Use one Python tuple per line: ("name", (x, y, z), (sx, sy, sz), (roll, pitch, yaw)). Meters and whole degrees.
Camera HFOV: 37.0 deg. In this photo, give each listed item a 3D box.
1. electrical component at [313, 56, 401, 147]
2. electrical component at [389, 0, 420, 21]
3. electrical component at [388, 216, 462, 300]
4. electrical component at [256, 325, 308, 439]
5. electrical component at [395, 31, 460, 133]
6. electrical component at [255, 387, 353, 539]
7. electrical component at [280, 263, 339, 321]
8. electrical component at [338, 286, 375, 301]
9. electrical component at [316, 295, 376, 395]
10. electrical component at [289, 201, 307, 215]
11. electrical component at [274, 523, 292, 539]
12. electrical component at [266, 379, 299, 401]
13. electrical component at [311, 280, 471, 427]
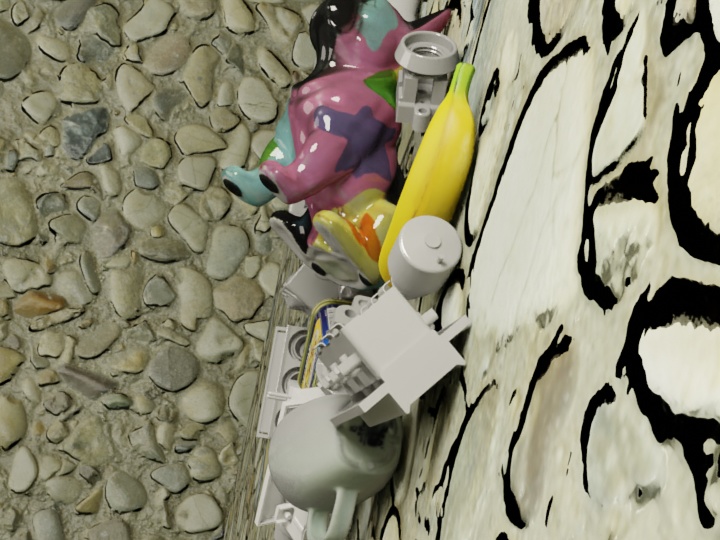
("electrical component", (-0.007, -0.166, 1.095), (0.150, 0.089, 0.061), (-87, 10, -49))
("electrical component", (0.039, -0.250, 1.068), (0.044, 0.044, 0.065), (115, 160, -63))
("electrical component", (0.037, -0.002, 0.682), (0.078, 0.040, 0.040), (114, 165, -61))
("electrical component", (-0.060, 0.127, 1.165), (0.063, 0.079, 0.121), (51, -134, -70))
("electrical component", (0.048, -0.144, 0.803), (0.066, 0.048, 0.055), (-87, 3, -50))
("electrical component", (-0.033, 0.160, 0.869), (0.063, 0.079, 0.121), (44, 129, 46))
("electrical component", (-0.034, 0.002, 1.068), (0.099, 0.048, 0.100), (-50, 2, -9))
("electrical component", (0.000, 0.000, 1.008), (0.035, 0.035, 0.061), (126, 156, -74))
("electrical component", (-0.001, 0.067, 0.819), (0.078, 0.058, 0.057), (-87, 13, -50))
("electrical component", (-0.026, -0.101, 1.149), (0.150, 0.089, 0.061), (-96, 18, -67))
("electrical component", (-0.045, 0.192, 0.995), (0.138, 0.052, 0.073), (-92, 15, -62))
("electrical component", (-0.055, 0.130, 1.070), (0.065, 0.077, 0.047), (123, 157, -72))
("electrical component", (0.013, 0.053, 0.647), (0.079, 0.063, 0.121), (-39, -3, -14))
